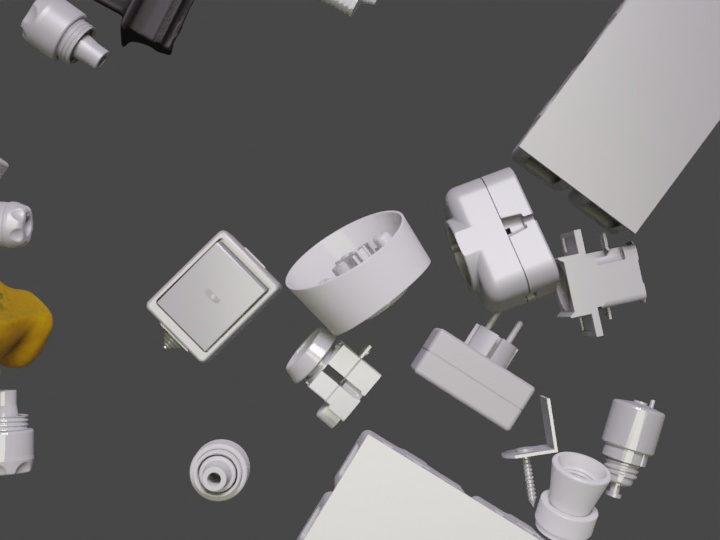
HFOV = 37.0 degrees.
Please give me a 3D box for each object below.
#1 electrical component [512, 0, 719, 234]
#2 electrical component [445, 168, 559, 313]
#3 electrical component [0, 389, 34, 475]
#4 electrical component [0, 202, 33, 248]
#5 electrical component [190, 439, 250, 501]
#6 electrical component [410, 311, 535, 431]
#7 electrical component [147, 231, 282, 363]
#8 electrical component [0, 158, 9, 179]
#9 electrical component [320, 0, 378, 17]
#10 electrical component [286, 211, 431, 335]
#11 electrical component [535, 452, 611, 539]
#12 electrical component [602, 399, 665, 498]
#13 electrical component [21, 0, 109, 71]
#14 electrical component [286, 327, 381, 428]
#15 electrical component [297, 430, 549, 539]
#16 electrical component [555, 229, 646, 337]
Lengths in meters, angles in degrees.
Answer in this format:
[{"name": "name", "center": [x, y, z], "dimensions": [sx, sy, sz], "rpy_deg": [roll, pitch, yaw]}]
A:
[{"name": "electrical component", "center": [0.212, -0.131, 0.811], "dimensions": [0.105, 0.060, 0.186], "rpy_deg": [37, 88, 0]}, {"name": "electrical component", "center": [0.101, -0.020, 0.799], "dimensions": [0.059, 0.053, 0.095], "rpy_deg": [-21, 71, -2]}, {"name": "electrical component", "center": [-0.265, 0.120, 0.800], "dimensions": [0.043, 0.043, 0.062], "rpy_deg": [-1, 87, -2]}, {"name": "electrical component", "center": [-0.280, -0.035, 0.808], "dimensions": [0.061, 0.035, 0.035], "rpy_deg": [4, 88, 1]}, {"name": "electrical component", "center": [-0.104, 0.149, 0.794], "dimensions": [0.043, 0.062, 0.043], "rpy_deg": [0, 88, -2]}, {"name": "electrical component", "center": [0.094, 0.065, 0.809], "dimensions": [0.083, 0.047, 0.075], "rpy_deg": [33, 88, 0]}, {"name": "electrical component", "center": [-0.112, 0.024, 0.798], "dimensions": [0.096, 0.061, 0.061], "rpy_deg": [-45, 90, -2]}, {"name": "electrical component", "center": [-0.302, -0.105, 0.803], "dimensions": [0.083, 0.047, 0.075], "rpy_deg": [35, 88, 0]}, {"name": "electrical component", "center": [-0.022, -0.225, 0.816], "dimensions": [0.081, 0.043, 0.043], "rpy_deg": [30, 88, 0]}, {"name": "electrical component", "center": [0.000, 0.000, 0.786], "dimensions": [0.099, 0.099, 0.064], "rpy_deg": [-38, 96, -2]}, {"name": "electrical component", "center": [0.158, 0.170, 0.803], "dimensions": [0.045, 0.045, 0.055], "rpy_deg": [13, 108, -1]}, {"name": "electrical component", "center": [0.202, 0.133, 0.813], "dimensions": [0.040, 0.040, 0.078], "rpy_deg": [17, 88, -1]}, {"name": "electrical component", "center": [-0.219, -0.175, 0.810], "dimensions": [0.062, 0.043, 0.043], "rpy_deg": [35, 88, -2]}, {"name": "electrical component", "center": [-0.021, 0.076, 0.807], "dimensions": [0.055, 0.048, 0.066], "rpy_deg": [40, 88, -8]}, {"name": "electrical component", "center": [0.057, 0.212, 0.797], "dimensions": [0.186, 0.060, 0.105], "rpy_deg": [32, 88, 0]}, {"name": "electrical component", "center": [0.180, 0.008, 0.816], "dimensions": [0.064, 0.042, 0.081], "rpy_deg": [-12, 89, -3]}]
